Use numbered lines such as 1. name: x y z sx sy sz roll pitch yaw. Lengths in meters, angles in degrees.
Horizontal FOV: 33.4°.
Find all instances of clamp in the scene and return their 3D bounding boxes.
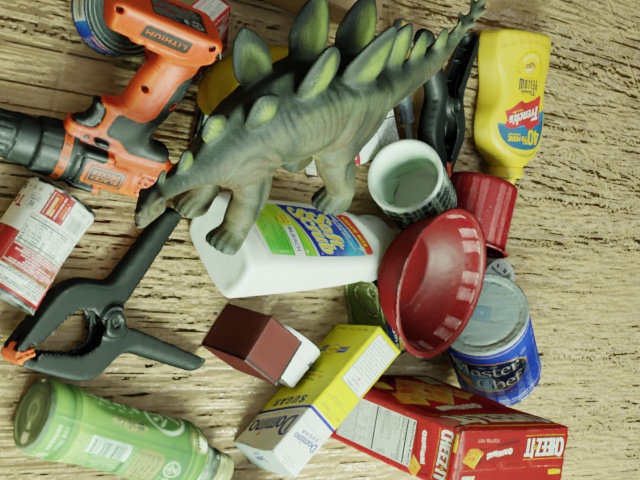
1. clamp: 0.134 -0.157 1.195 0.120 0.039 0.171 4 93 -48
2. clamp: -0.191 0.080 0.982 0.209 0.036 0.164 -30 114 -40

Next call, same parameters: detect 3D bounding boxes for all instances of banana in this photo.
1. banana: -0.058 -0.156 1.043 0.197 0.037 0.069 -34 99 -44

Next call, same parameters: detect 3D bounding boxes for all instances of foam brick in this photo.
1. foam brick: -0.068 0.103 1.064 0.053 0.078 0.051 42 70 -36

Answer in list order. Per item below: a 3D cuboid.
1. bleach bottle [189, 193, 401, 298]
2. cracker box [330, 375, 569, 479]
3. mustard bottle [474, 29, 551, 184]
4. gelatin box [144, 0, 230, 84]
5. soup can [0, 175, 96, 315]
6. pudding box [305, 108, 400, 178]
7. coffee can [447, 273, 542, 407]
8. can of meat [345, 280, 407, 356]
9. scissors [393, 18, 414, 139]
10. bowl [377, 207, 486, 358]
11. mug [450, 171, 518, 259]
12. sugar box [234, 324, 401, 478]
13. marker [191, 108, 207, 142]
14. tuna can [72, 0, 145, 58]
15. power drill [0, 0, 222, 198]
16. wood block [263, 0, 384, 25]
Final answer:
1. bleach bottle: -0.007 0.001 1.095 0.250 0.068 0.103 -4 55 -45
2. cracker box: 0.130 0.201 1.144 0.163 0.214 0.072 5 94 -38
3. mustard bottle: 0.224 -0.150 1.262 0.096 0.058 0.192 -2 99 -40
4. gelatin box: -0.121 -0.175 0.982 0.030 0.073 0.089 38 68 9
5. soup can: -0.247 0.004 0.915 0.068 0.069 0.102 41 72 -34
6. pudding box: 0.029 -0.123 1.128 0.113 0.039 0.090 -25 110 -34
7. coffee can: 0.196 0.117 1.223 0.102 0.103 0.140 -53 147 -19
8. can of meat: 0.081 0.078 1.188 0.083 0.058 0.102 -21 110 -36
9. scissors: 0.096 -0.158 1.182 0.201 0.016 0.096 72 22 -45
10. bowl: 0.109 0.039 1.120 0.161 0.055 0.162 -23 121 -45
11. mug: 0.186 -0.027 1.237 0.117 0.093 0.081 26 76 -53
12. sugar box: -0.004 0.163 1.111 0.176 0.093 0.048 -45 107 -24
13. marker: -0.118 -0.084 1.032 0.020 0.020 0.121 15 88 -38
14. tuna can: -0.178 -0.207 0.958 0.085 0.034 0.086 -7 101 -37
15. power drill: -0.182 -0.125 0.902 0.184 0.057 0.188 15 125 -32
16. wood block: -0.038 -0.280 1.019 0.205 0.090 0.091 12 90 -39
